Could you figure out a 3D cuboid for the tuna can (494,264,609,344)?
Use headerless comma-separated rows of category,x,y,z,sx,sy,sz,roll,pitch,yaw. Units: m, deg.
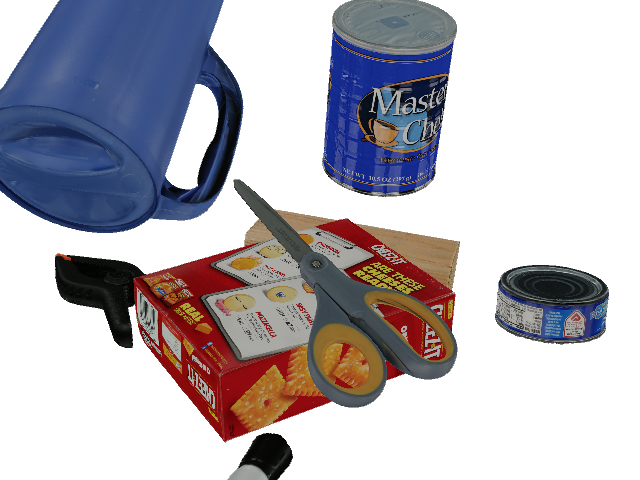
tuna can,0.181,0.048,0.834,0.086,0.034,0.086,1,19,-1

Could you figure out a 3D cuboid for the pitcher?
pitcher,-0.141,-0.131,0.802,0.145,0.242,0.149,-4,-40,25

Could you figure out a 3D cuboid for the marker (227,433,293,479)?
marker,-0.039,0.111,0.414,0.020,0.020,0.121,0,22,22

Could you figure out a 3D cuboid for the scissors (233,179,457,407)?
scissors,-0.010,0.033,0.657,0.202,0.016,0.096,32,54,25

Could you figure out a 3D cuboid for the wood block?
wood block,0.030,0.038,1.092,0.206,0.091,0.090,10,22,10

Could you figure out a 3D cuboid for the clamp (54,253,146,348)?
clamp,-0.211,0.055,1.106,0.210,0.036,0.164,15,20,28

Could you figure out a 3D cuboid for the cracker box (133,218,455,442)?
cracker box,-0.023,0.065,0.879,0.213,0.072,0.164,-16,32,-27

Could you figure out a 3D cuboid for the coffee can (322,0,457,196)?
coffee can,0.056,-0.123,0.913,0.103,0.140,0.103,3,35,-2
